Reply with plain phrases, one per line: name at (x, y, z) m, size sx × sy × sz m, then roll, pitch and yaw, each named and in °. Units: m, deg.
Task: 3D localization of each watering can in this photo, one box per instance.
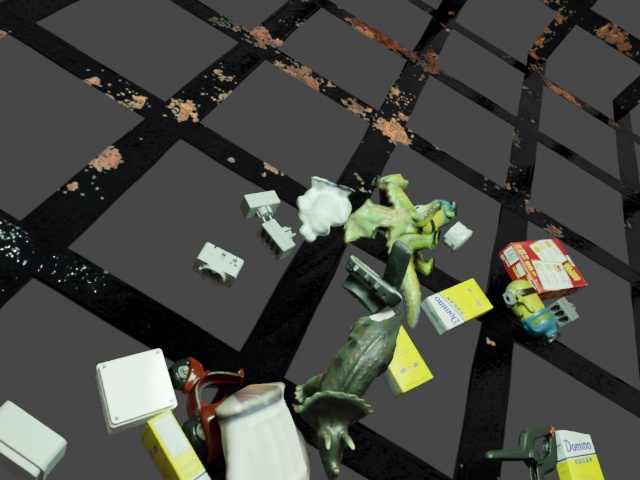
watering can at (-0.102, 0.347, 0.790) m, size 0.347 × 0.103 × 0.226 m, roll 7°, pitch 62°, yaw -69°

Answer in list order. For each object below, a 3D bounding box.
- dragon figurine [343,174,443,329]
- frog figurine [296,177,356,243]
dragon figurine at (0.176, 0.000, 1.303) m, size 0.243 × 0.120 × 0.418 m, roll 13°, pitch 64°, yaw 15°
frog figurine at (0.004, -0.065, 1.286) m, size 0.136 × 0.122 × 0.160 m, roll 22°, pitch 83°, yaw -21°
